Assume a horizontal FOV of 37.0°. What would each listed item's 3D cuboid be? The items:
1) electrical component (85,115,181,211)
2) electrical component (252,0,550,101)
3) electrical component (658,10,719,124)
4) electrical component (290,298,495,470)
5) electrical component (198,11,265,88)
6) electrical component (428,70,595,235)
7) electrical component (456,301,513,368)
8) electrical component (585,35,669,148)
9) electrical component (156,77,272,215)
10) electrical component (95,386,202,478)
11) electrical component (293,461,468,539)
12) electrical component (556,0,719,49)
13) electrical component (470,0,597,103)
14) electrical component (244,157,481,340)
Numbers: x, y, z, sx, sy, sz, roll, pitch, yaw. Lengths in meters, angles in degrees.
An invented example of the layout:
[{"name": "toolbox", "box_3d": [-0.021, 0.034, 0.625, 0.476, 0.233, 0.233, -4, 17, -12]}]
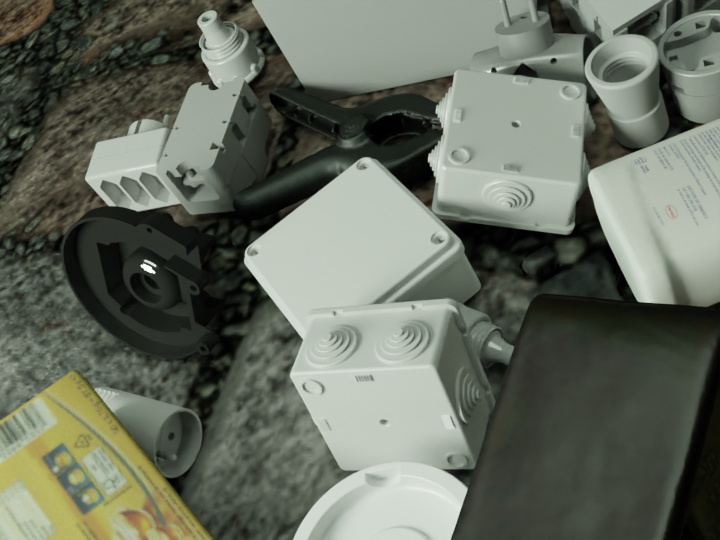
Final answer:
[{"name": "electrical component", "box_3d": [-0.165, -0.090, 0.835, 0.066, 0.047, 0.076, -9, 52, 22]}, {"name": "electrical component", "box_3d": [0.033, -0.194, 0.773, 0.186, 0.105, 0.060, -8, 52, 22]}, {"name": "electrical component", "box_3d": [0.216, -0.124, 0.664, 0.055, 0.047, 0.055, -14, 50, 18]}, {"name": "electrical component", "box_3d": [0.019, 0.066, 0.587, 0.100, 0.099, 0.048, -5, 40, 24]}, {"name": "electrical component", "box_3d": [-0.108, -0.179, 0.864, 0.048, 0.062, 0.048, -14, 49, 17]}, {"name": "electrical component", "box_3d": [0.094, -0.076, 0.669, 0.100, 0.048, 0.099, 8, 56, 5]}, {"name": "electrical component", "box_3d": [0.067, 0.041, 0.623, 0.061, 0.035, 0.035, 22, 68, 34]}, {"name": "electrical component", "box_3d": [0.168, -0.107, 0.663, 0.044, 0.065, 0.044, -14, 50, 18]}, {"name": "electrical component", "box_3d": [-0.104, -0.089, 0.797, 0.050, 0.055, 0.089, -3, 54, 26]}, {"name": "electrical component", "box_3d": [-0.145, 0.101, 0.680, 0.081, 0.043, 0.043, 9, 60, 32]}, {"name": "electrical component", "box_3d": [0.023, 0.158, 0.538, 0.108, 0.060, 0.108, -14, 50, 18]}, {"name": "electrical component", "box_3d": [0.208, -0.212, 0.715, 0.150, 0.061, 0.089, -32, 66, 2]}, {"name": "electrical component", "box_3d": [0.112, -0.145, 0.714, 0.077, 0.079, 0.043, -5, 33, 24]}, {"name": "electrical component", "box_3d": [0.000, 0.000, 0.674, 0.109, 0.056, 0.108, -38, 47, -4]}]
